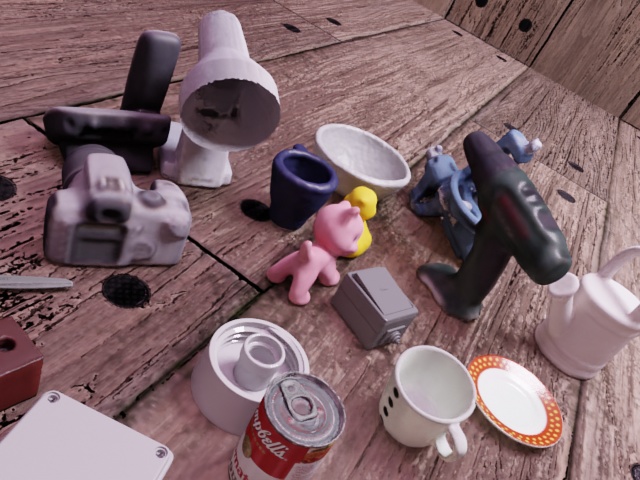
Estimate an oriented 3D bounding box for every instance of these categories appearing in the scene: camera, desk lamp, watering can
[{"bbox_3d":[-0.223,-0.050,0.627,0.144,0.100,0.136,3,41,-31],"label":"camera"},{"bbox_3d":[-0.141,-0.172,0.744,0.118,0.213,0.203,6,39,-28],"label":"desk lamp"},{"bbox_3d":[0.383,0.092,0.773,0.173,0.194,0.100,0,43,-35],"label":"watering can"}]

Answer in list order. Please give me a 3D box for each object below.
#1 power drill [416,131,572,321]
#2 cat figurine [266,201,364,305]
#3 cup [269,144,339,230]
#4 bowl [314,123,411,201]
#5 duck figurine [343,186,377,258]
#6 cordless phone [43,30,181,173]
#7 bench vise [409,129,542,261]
[{"bbox_3d":[0.221,-0.005,0.776,0.076,0.208,0.229,-1,43,-35],"label":"power drill"},{"bbox_3d":[0.006,0.003,0.701,0.067,0.117,0.128,38,35,16],"label":"cat figurine"},{"bbox_3d":[-0.035,-0.071,0.789,0.092,0.095,0.117,11,37,-22],"label":"cup"},{"bbox_3d":[0.057,-0.113,0.927,0.168,0.074,0.167,18,35,-13],"label":"bowl"},{"bbox_3d":[0.048,-0.033,0.804,0.077,0.086,0.104,25,34,-3],"label":"duck figurine"},{"bbox_3d":[-0.251,-0.181,0.706,0.148,0.185,0.094,-7,47,-40],"label":"cordless phone"},{"bbox_3d":[0.234,-0.097,0.897,0.122,0.219,0.207,-17,54,-46],"label":"bench vise"}]
